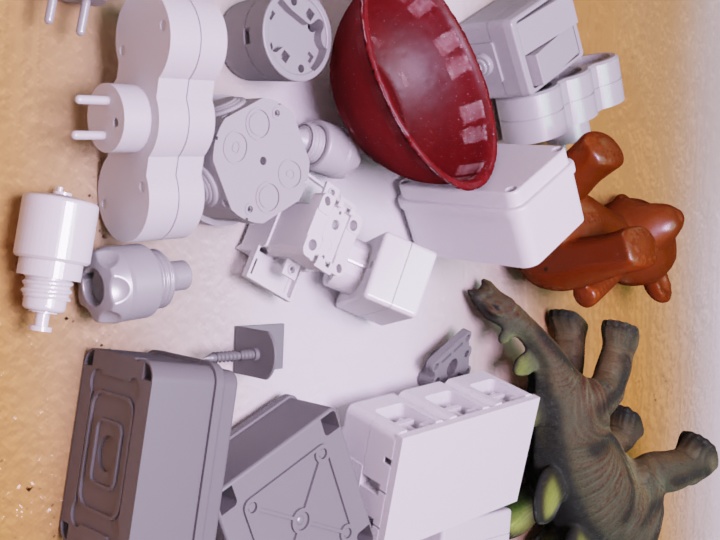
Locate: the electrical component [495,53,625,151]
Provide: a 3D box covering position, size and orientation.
[{"bbox_3d":[0.169,-0.125,0.881,0.138,0.052,0.073,-30,114,-39],"label":"electrical component"}]

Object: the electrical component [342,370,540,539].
[{"bbox_3d":[0.053,0.133,0.777,0.150,0.062,0.089,-8,114,-44],"label":"electrical component"}]

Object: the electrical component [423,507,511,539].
[{"bbox_3d":[0.070,0.219,0.822,0.083,0.047,0.075,1,94,-45],"label":"electrical component"}]

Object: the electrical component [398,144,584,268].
[{"bbox_3d":[0.093,-0.050,0.771,0.078,0.113,0.057,-39,123,-35],"label":"electrical component"}]

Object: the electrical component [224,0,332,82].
[{"bbox_3d":[-0.053,-0.143,0.662,0.055,0.047,0.055,-6,98,-44],"label":"electrical component"}]

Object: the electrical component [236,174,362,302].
[{"bbox_3d":[-0.037,-0.023,0.679,0.042,0.064,0.081,32,72,-41],"label":"electrical component"}]

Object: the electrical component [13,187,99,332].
[{"bbox_3d":[-0.164,-0.006,0.571,0.040,0.040,0.078,12,86,-45],"label":"electrical component"}]

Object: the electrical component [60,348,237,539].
[{"bbox_3d":[-0.118,0.103,0.601,0.057,0.078,0.113,10,87,-42],"label":"electrical component"}]

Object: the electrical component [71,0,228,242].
[{"bbox_3d":[-0.122,-0.082,0.580,0.074,0.052,0.138,-6,114,-44],"label":"electrical component"}]

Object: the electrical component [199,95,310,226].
[{"bbox_3d":[-0.074,-0.066,0.646,0.080,0.051,0.080,-6,99,-45],"label":"electrical component"}]

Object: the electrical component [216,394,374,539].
[{"bbox_3d":[-0.055,0.153,0.683,0.109,0.056,0.108,-32,116,-38],"label":"electrical component"}]

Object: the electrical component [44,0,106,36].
[{"bbox_3d":[-0.149,-0.165,0.567,0.077,0.043,0.079,14,85,-45],"label":"electrical component"}]

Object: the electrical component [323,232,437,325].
[{"bbox_3d":[0.000,0.000,0.723,0.077,0.066,0.047,23,76,-14],"label":"electrical component"}]

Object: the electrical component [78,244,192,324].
[{"bbox_3d":[-0.125,0.006,0.609,0.062,0.043,0.043,-9,100,-46],"label":"electrical component"}]

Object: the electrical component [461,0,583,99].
[{"bbox_3d":[0.123,-0.173,0.825,0.096,0.061,0.061,-39,120,-35],"label":"electrical component"}]

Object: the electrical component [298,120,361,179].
[{"bbox_3d":[-0.030,-0.081,0.701,0.061,0.035,0.035,13,85,-43],"label":"electrical component"}]
